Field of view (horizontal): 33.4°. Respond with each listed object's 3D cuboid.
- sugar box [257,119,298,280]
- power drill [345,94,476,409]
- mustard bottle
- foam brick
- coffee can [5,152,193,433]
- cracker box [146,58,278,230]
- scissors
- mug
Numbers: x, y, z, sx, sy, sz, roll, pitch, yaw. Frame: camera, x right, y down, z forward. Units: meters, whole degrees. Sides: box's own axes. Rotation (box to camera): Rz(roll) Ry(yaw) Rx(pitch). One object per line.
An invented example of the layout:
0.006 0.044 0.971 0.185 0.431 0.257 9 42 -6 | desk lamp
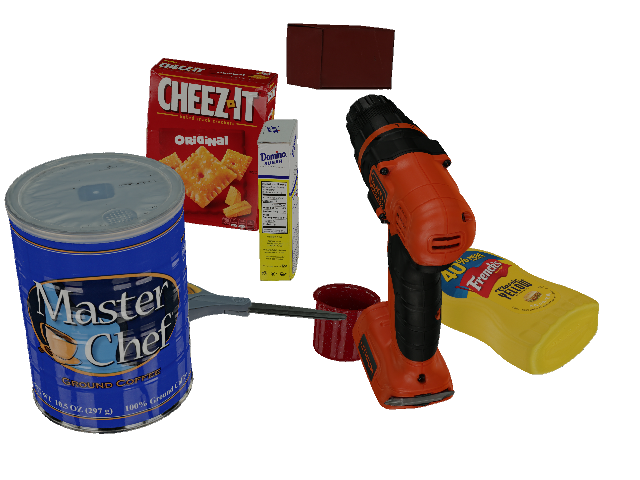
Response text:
-0.050 -0.049 1.277 0.048 0.176 0.093 -1 23 4 | sugar box
0.054 0.009 0.749 0.057 0.188 0.184 -8 34 -9 | power drill
0.154 0.052 0.987 0.096 0.058 0.192 -29 39 -31 | mustard bottle
0.017 -0.155 0.900 0.078 0.051 0.053 -6 17 -34 | foam brick
-0.131 0.031 0.652 0.103 0.140 0.103 1 30 -1 | coffee can
-0.151 -0.128 1.455 0.164 0.214 0.072 8 23 5 | cracker box
-0.085 0.063 0.943 0.202 0.016 0.096 11 20 15 | scissors
0.043 0.117 1.464 0.117 0.081 0.093 18 24 31 | mug
